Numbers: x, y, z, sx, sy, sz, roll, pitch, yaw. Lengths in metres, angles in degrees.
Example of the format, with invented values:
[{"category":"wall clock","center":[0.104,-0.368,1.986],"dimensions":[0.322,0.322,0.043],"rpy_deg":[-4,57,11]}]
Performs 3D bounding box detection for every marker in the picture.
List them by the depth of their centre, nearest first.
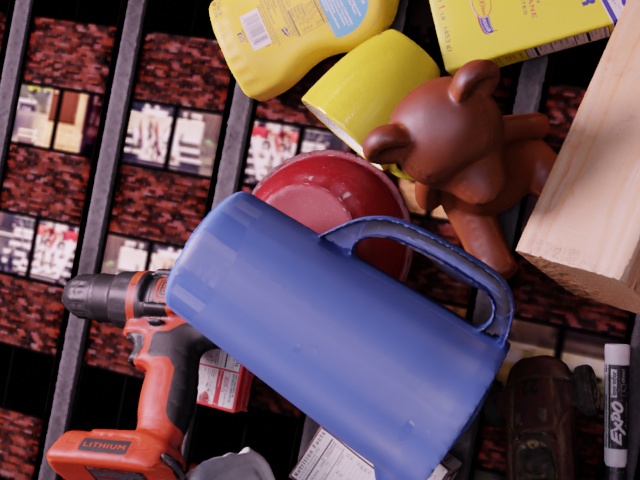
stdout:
[{"category":"marker","center":[0.227,0.140,0.816],"dimensions":[0.020,0.020,0.121],"rpy_deg":[1,87,20]}]

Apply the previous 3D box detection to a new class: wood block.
[{"category":"wood block","center":[0.234,-0.059,0.751],"dimensions":[0.090,0.090,0.206],"rpy_deg":[18,80,46]}]

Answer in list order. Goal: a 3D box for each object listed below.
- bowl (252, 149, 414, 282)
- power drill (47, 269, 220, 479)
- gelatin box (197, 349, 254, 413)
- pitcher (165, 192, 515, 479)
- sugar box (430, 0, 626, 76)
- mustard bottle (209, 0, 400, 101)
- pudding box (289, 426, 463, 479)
[{"category":"bowl","center":[-0.006,0.001,0.890],"dimensions":[0.162,0.055,0.162],"rpy_deg":[-1,86,20]},{"category":"power drill","center":[-0.153,0.107,0.870],"dimensions":[0.185,0.057,0.187],"rpy_deg":[2,56,21]},{"category":"gelatin box","center":[-0.099,0.105,0.932],"dimensions":[0.089,0.030,0.073],"rpy_deg":[11,89,21]},{"category":"pitcher","center":[0.015,0.060,0.794],"dimensions":[0.243,0.145,0.149],"rpy_deg":[34,58,8]},{"category":"sugar box","center":[0.177,-0.195,0.839],"dimensions":[0.176,0.048,0.093],"rpy_deg":[-15,82,20]},{"category":"mustard bottle","center":[0.007,-0.200,0.894],"dimensions":[0.192,0.058,0.096],"rpy_deg":[-26,79,17]},{"category":"pudding box","center":[0.044,0.188,0.870],"dimensions":[0.114,0.039,0.090],"rpy_deg":[35,99,20]}]
